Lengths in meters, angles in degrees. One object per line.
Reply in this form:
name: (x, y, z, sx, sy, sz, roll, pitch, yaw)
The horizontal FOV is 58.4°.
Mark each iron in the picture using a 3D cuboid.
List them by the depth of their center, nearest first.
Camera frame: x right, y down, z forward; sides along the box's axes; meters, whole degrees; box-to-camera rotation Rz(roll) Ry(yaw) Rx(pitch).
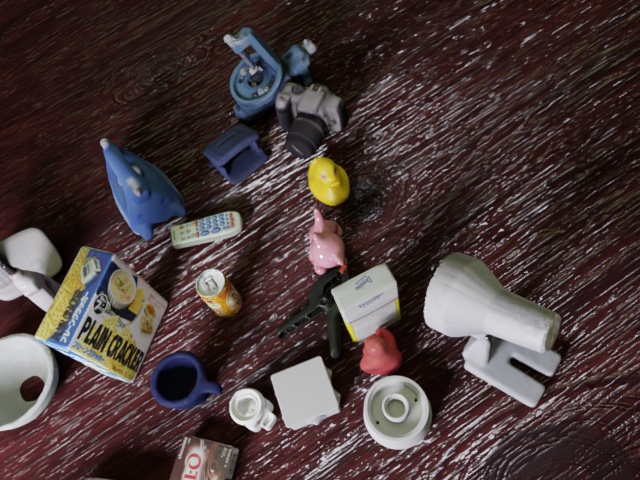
iron: (-0.378, -0.128, 1.131, 0.119, 0.142, 0.257, -37, 63, -10)

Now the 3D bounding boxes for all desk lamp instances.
desk lamp: (0.259, 0.128, 0.841, 0.202, 0.214, 0.118, 28, 71, 22)

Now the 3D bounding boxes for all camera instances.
camera: (-0.033, -0.243, 1.152, 0.143, 0.101, 0.137, 18, 67, 19)

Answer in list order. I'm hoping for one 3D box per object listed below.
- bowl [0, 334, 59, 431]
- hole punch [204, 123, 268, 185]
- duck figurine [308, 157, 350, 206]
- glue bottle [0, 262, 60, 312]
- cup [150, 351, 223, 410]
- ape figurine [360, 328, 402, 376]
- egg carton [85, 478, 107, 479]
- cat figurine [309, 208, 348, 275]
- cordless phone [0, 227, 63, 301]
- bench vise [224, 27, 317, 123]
bowl: (-0.523, 0.253, 0.997, 0.167, 0.075, 0.167, -4, 62, 8)
hole punch: (-0.177, -0.184, 1.152, 0.109, 0.091, 0.101, -40, 63, -11)
duck figurine: (0.012, -0.126, 1.091, 0.077, 0.086, 0.104, -29, 61, -5)
glue bottle: (-0.514, 0.082, 1.028, 0.037, 0.173, 0.078, -37, 62, -9)
cup: (-0.204, 0.239, 0.935, 0.117, 0.095, 0.092, 8, 64, 14)
ape figurine: (0.093, 0.177, 0.915, 0.078, 0.092, 0.076, -41, 63, -11)
egg carton: (-0.321, 0.424, 0.874, 0.150, 0.069, 0.107, 1, 63, 11)
cat figurine: (0.009, 0.004, 1.006, 0.067, 0.118, 0.127, -14, 61, 3)
cordless phone: (-0.588, 0.023, 1.066, 0.147, 0.185, 0.094, -34, 62, -8)
bench vise: (-0.111, -0.365, 1.161, 0.121, 0.220, 0.208, 31, 72, 23)
